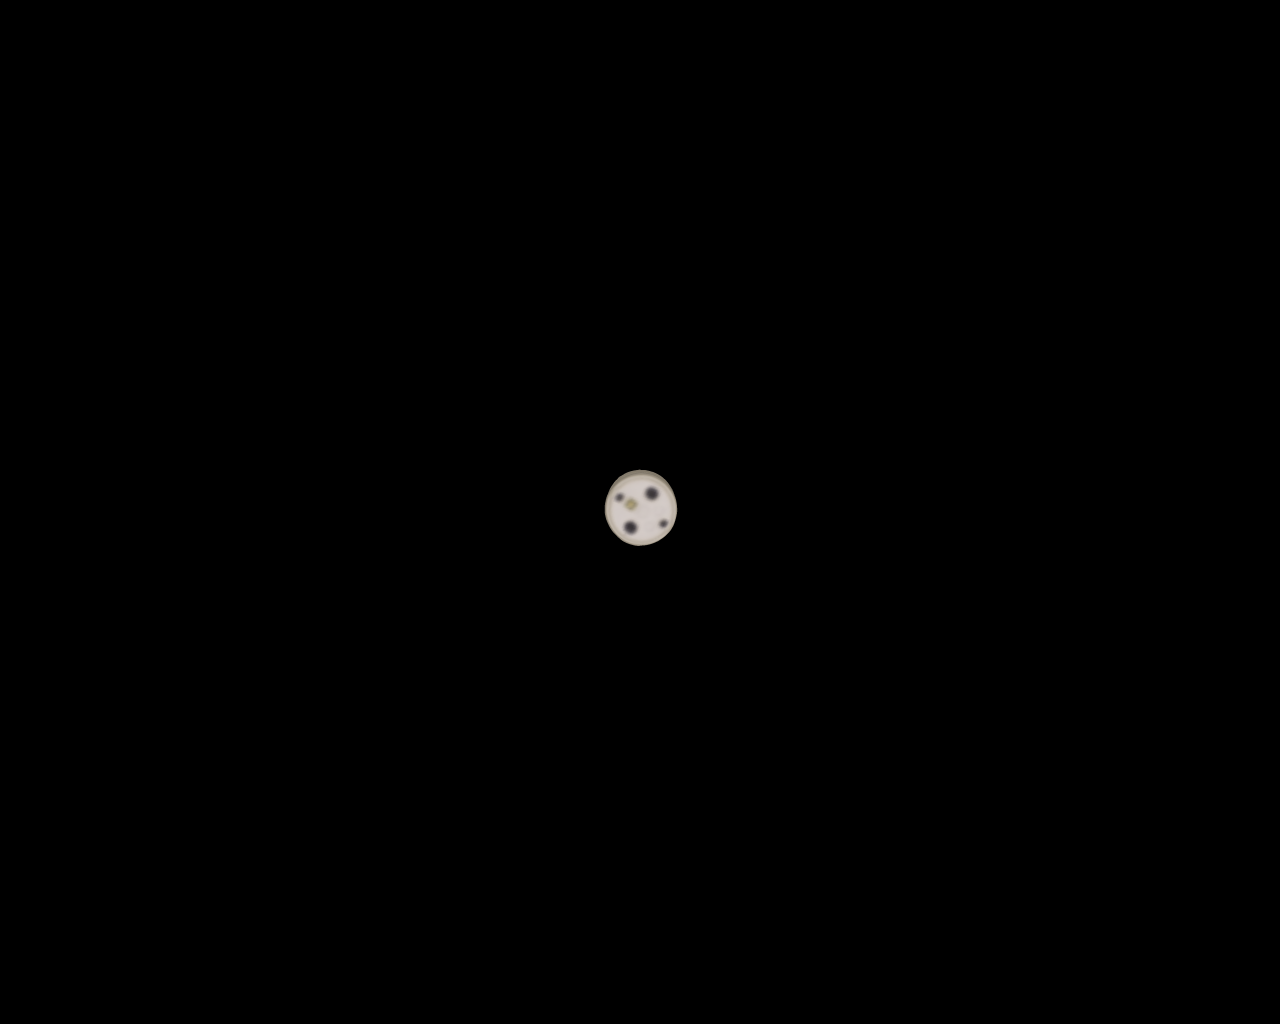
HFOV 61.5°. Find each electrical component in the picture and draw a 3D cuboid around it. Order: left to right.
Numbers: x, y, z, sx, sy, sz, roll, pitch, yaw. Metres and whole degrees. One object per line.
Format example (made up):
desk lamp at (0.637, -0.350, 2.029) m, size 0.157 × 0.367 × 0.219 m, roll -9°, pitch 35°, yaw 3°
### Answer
electrical component at (0.001, -0.003, 0.650) m, size 0.045 × 0.045 × 0.055 m, roll 0°, pitch 4°, yaw 0°
